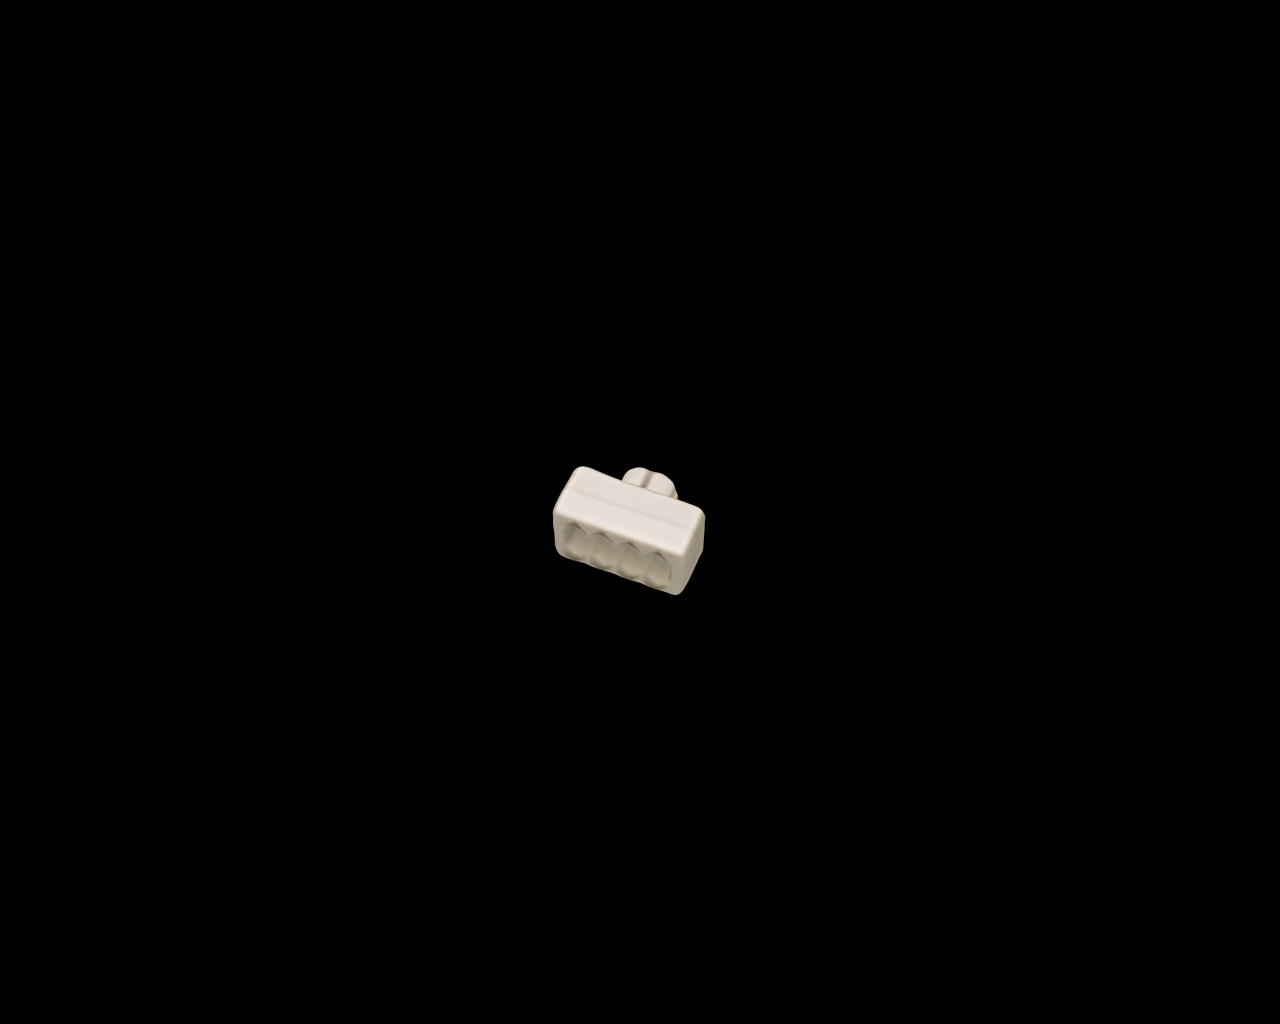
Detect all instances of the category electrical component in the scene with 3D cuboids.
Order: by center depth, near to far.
[{"bbox_3d":[0.001,-0.003,0.650,0.083,0.076,0.047,20,-31,13],"label":"electrical component"}]
